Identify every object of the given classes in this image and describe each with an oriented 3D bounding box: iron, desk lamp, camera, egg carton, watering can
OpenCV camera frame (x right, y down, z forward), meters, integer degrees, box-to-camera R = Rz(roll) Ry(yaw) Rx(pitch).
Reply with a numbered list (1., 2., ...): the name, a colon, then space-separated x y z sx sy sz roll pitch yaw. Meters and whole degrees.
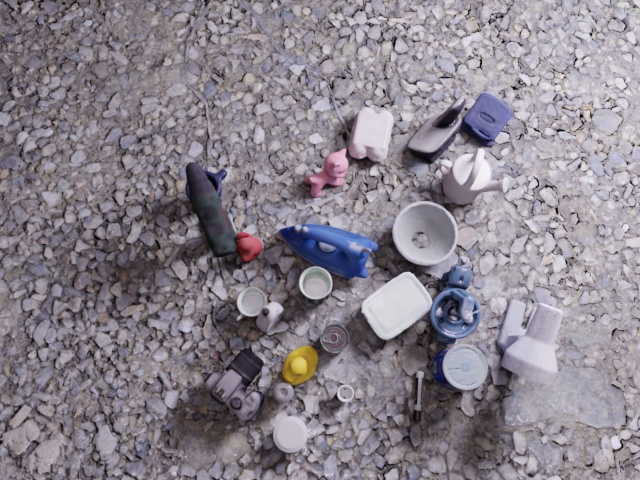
1. iron: 0.013 0.005 1.425 0.258 0.141 0.119 19 76 4
2. desk lamp: 0.490 0.233 1.337 0.118 0.213 0.203 19 77 5
3. camera: -0.185 0.337 1.360 0.143 0.101 0.137 37 78 8
4. egg carton: 0.136 -0.283 1.536 0.107 0.069 0.150 10 76 2
5. watering can: 0.387 -0.165 1.445 0.173 0.194 0.101 1 76 0

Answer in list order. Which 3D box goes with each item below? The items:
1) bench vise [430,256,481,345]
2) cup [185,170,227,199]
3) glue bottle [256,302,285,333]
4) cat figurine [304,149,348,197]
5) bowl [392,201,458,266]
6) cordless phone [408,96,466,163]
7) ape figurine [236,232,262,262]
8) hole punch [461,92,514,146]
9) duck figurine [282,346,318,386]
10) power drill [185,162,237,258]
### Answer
1. bench vise: 0.319 0.136 1.356 0.121 0.220 0.207 -5 76 -2
2. cup: -0.283 -0.131 1.479 0.118 0.095 0.091 -41 80 -10
3. glue bottle: -0.122 0.178 1.364 0.037 0.173 0.078 39 79 9
4. cat figurine: 0.022 -0.178 1.483 0.128 0.118 0.067 -31 78 -8
5. bowl: 0.263 -0.010 1.466 0.167 0.075 0.167 0 76 -1
6. cordless phone: 0.308 -0.294 1.481 0.094 0.185 0.148 37 79 9
7. ape figurine: -0.186 0.015 1.446 0.076 0.092 0.078 6 76 1
8. hole punch: 0.449 -0.324 1.539 0.108 0.091 0.101 35 78 8
9. duck figurine: -0.048 0.301 1.379 0.077 0.086 0.105 40 79 9
10. power drill: -0.262 -0.058 1.403 0.075 0.208 0.229 -23 77 -6
